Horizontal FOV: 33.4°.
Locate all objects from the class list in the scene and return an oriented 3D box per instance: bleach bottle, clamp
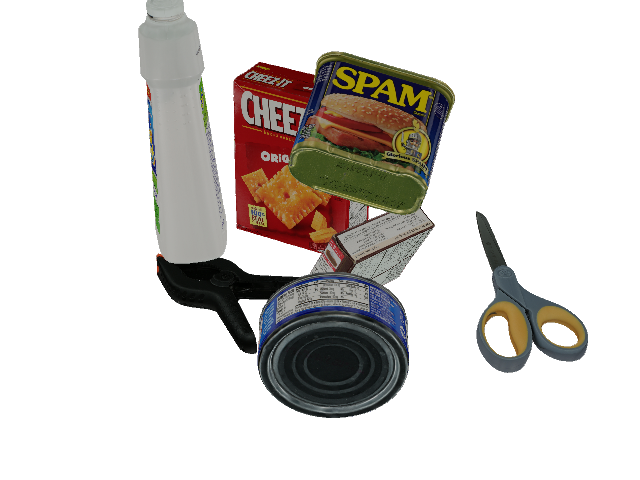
[{"bbox_3d":[-0.127,-0.106,0.956,0.068,0.251,0.102,-7,35,-7],"label":"bleach bottle"},{"bbox_3d":[-0.109,0.061,1.212,0.210,0.036,0.164,15,28,23],"label":"clamp"}]

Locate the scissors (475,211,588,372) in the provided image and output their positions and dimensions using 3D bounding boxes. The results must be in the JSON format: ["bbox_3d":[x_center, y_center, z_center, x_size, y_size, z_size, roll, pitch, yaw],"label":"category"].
[{"bbox_3d":[0.173,0.039,0.894,0.096,0.016,0.201,7,38,7],"label":"scissors"}]

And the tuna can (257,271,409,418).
[{"bbox_3d":[0.007,0.060,0.599,0.086,0.086,0.033,0,40,1],"label":"tuna can"}]

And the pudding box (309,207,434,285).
[{"bbox_3d":[0.046,0.016,1.027,0.113,0.039,0.090,-25,-23,-37],"label":"pudding box"}]

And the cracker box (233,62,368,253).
[{"bbox_3d":[-0.024,-0.096,1.324,0.164,0.214,0.072,17,36,23],"label":"cracker box"}]

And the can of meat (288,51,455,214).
[{"bbox_3d":[0.034,-0.074,0.746,0.102,0.084,0.057,17,-28,2],"label":"can of meat"}]
